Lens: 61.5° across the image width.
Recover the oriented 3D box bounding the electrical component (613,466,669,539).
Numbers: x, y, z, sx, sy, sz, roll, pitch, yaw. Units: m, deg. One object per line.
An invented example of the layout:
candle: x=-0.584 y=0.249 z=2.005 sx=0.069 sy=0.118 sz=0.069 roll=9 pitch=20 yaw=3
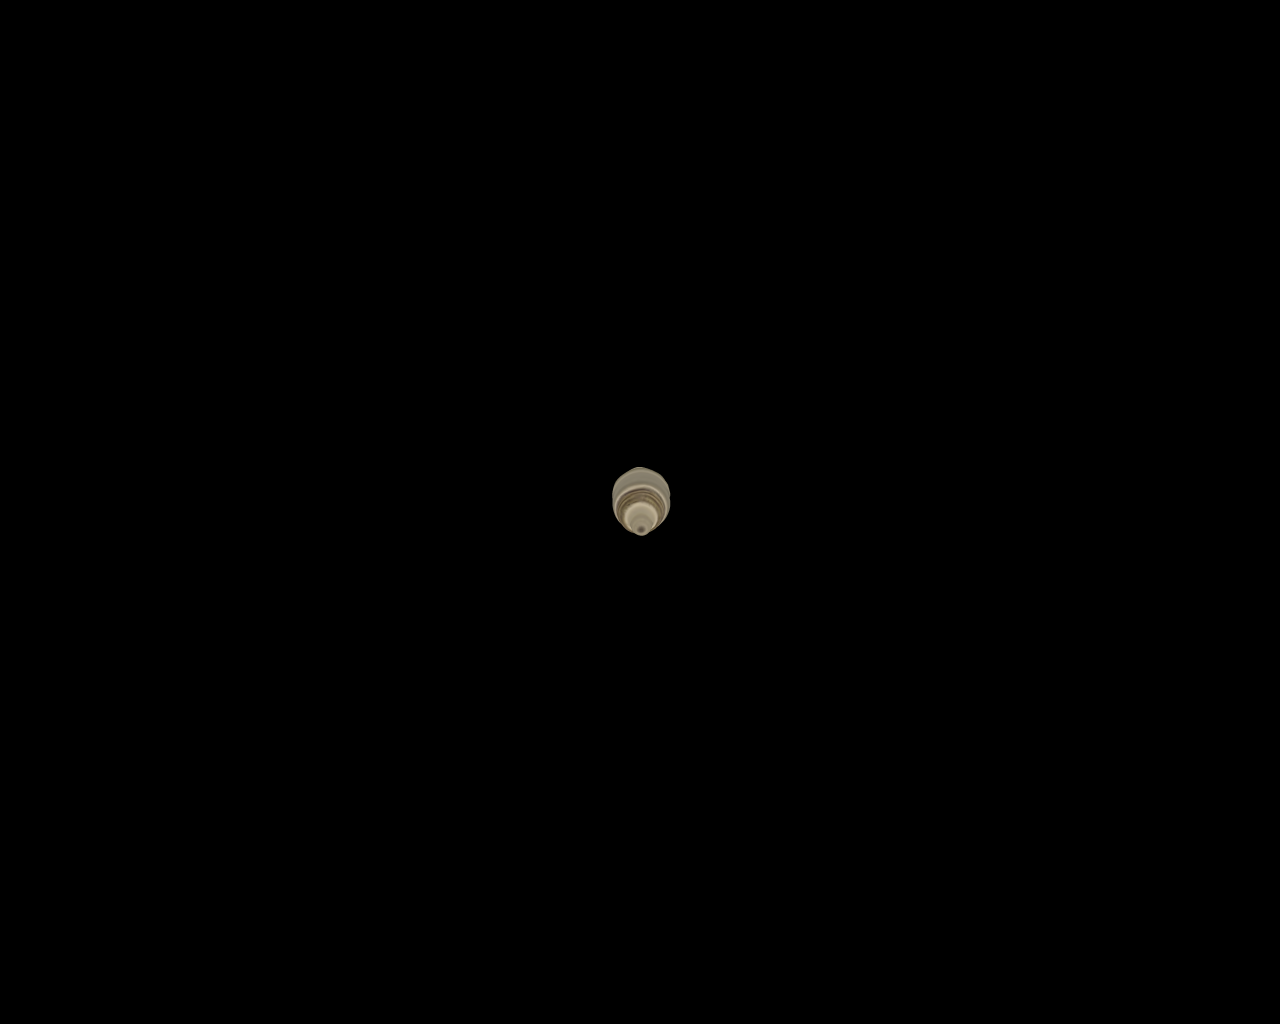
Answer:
electrical component: x=0.001 y=-0.003 z=0.650 sx=0.035 sy=0.035 sz=0.061 roll=0 pitch=25 yaw=0
